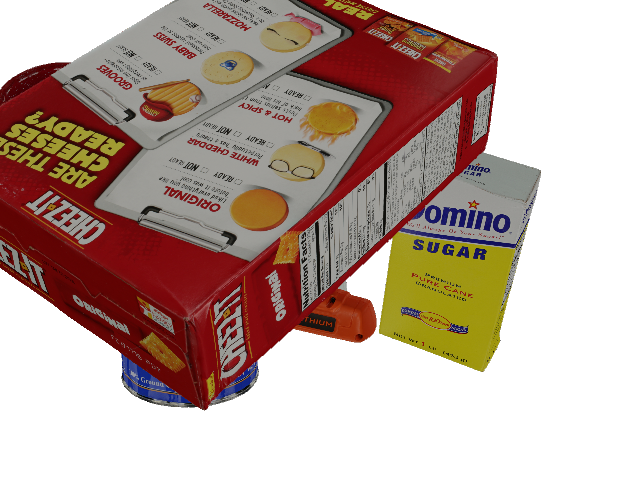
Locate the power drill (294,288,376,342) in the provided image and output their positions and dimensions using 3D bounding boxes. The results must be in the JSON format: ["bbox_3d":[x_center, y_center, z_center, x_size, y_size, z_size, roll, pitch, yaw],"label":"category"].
[{"bbox_3d":[0.022,-0.003,0.992,0.185,0.188,0.057,11,22,18],"label":"power drill"}]

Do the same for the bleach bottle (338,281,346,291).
[{"bbox_3d":[-0.098,0.056,1.180,0.250,0.068,0.102,-6,36,-5],"label":"bleach bottle"}]

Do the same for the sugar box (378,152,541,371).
[{"bbox_3d":[0.100,0.013,0.798,0.093,0.176,0.048,19,46,16],"label":"sugar box"}]

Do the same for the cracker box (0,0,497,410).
[{"bbox_3d":[-0.043,-0.042,0.511,0.164,0.072,0.213,29,53,28],"label":"cracker box"}]

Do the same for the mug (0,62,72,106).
[{"bbox_3d":[-0.233,-0.105,0.949,0.093,0.081,0.117,-14,45,-8],"label":"mug"}]

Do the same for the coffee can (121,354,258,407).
[{"bbox_3d":[-0.096,0.035,0.773,0.103,0.140,0.103,1,21,-1],"label":"coffee can"}]
